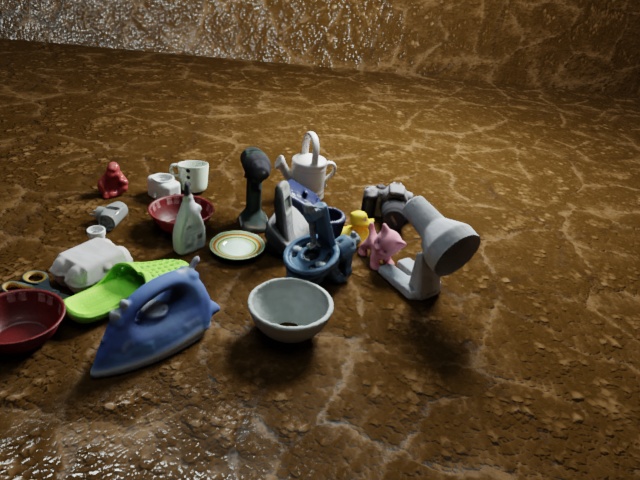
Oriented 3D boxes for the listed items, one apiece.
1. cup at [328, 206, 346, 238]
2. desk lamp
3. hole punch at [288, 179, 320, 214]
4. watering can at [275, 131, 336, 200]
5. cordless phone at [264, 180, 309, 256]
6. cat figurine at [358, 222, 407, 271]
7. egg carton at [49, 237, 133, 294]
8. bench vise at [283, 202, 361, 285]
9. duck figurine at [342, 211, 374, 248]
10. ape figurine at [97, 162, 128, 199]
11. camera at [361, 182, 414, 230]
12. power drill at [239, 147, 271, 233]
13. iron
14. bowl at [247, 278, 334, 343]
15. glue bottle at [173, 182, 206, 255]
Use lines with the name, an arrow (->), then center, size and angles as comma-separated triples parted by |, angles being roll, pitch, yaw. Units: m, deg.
cup -> 0.009, -0.029, 1.413 | 0.092, 0.095, 0.117 | -6, 32, -21
desk lamp -> 0.232, 0.025, 1.243 | 0.118, 0.214, 0.202 | -14, 36, -31
hole punch -> -0.051, -0.106, 1.537 | 0.101, 0.091, 0.108 | 8, 30, 3
watering can -> -0.038, -0.209, 1.614 | 0.173, 0.194, 0.100 | -19, 39, -37
cordless phone -> -0.074, -0.066, 1.369 | 0.094, 0.185, 0.148 | 11, 30, 9
cat figurine -> 0.148, 0.005, 1.357 | 0.067, 0.118, 0.127 | -9, 33, -24
egg carton -> -0.476, 0.054, 1.201 | 0.107, 0.069, 0.151 | 22, 34, 25
bench vise -> 0.001, 0.001, 1.235 | 0.121, 0.220, 0.208 | 20, 33, 23
duck figurine -> 0.089, -0.034, 1.445 | 0.104, 0.086, 0.077 | 3, 30, -6
ape figurine -> -0.557, -0.166, 1.541 | 0.078, 0.092, 0.076 | 4, 30, -3
camera -> 0.185, -0.093, 1.551 | 0.143, 0.101, 0.137 | 8, 30, 3
power drill -> -0.161, -0.130, 1.440 | 0.076, 0.208, 0.229 | -3, 31, -15
iron -> -0.303, 0.131, 1.030 | 0.118, 0.141, 0.259 | 24, 34, 28
bowl -> -0.059, 0.148, 1.114 | 0.167, 0.075, 0.167 | 5, 30, -3
glue bottle -> -0.301, -0.052, 1.314 | 0.037, 0.173, 0.078 | 29, 37, 34
